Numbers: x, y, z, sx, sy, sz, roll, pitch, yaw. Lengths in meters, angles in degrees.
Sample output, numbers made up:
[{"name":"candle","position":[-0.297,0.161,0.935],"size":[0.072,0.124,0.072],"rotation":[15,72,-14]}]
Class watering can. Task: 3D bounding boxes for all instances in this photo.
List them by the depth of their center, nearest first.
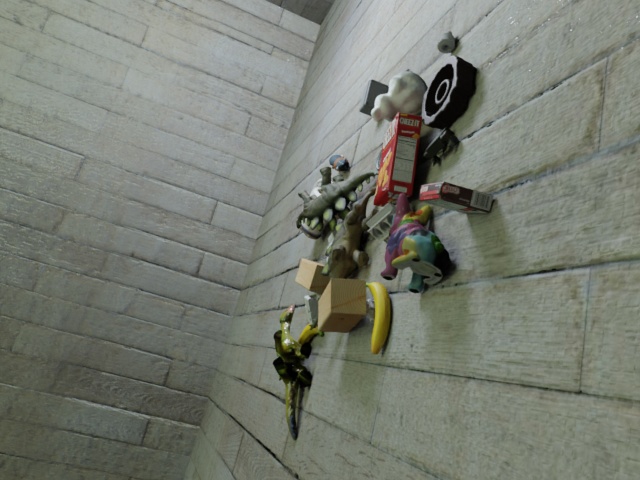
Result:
[{"name":"watering can","position":[0.006,-0.097,1.928],"size":[0.103,0.221,0.355],"rotation":[18,25,-24]}]

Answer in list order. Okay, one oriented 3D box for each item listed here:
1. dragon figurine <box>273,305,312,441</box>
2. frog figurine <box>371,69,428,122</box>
[{"name":"dragon figurine","position":[-0.103,0.417,1.683],"size":[0.122,0.415,0.240],"rotation":[4,-14,-9]},{"name":"frog figurine","position":[0.219,-0.388,1.429],"size":[0.161,0.134,0.124],"rotation":[-31,44,-19]}]
